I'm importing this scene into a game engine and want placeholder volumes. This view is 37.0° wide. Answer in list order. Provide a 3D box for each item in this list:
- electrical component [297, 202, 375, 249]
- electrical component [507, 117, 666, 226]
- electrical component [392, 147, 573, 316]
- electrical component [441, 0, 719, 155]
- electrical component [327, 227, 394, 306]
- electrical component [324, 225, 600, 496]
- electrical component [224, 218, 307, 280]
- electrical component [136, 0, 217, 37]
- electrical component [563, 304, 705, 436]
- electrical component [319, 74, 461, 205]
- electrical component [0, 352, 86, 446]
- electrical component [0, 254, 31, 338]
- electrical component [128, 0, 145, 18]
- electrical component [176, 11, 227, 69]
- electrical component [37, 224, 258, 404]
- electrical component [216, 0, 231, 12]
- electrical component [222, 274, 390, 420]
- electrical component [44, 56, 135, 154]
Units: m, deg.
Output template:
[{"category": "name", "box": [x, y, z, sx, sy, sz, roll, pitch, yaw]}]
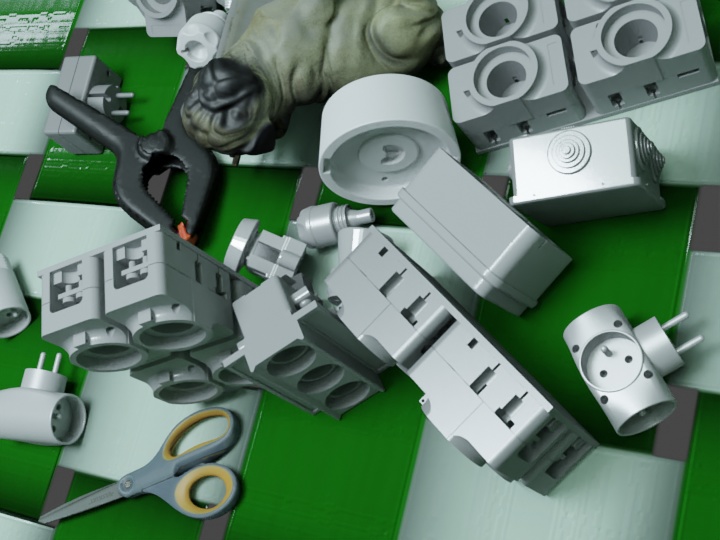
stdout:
[{"category": "electrical component", "box": [-0.018, -0.038, 0.862, 0.061, 0.035, 0.035, -11, 65, 22]}, {"category": "electrical component", "box": [0.156, -0.067, 0.742, 0.100, 0.100, 0.048, -8, 79, 26]}, {"category": "electrical component", "box": [0.086, -0.026, 0.773, 0.057, 0.078, 0.113, -50, 55, 10]}, {"category": "electrical component", "box": [0.159, -0.170, 0.805, 0.186, 0.060, 0.105, -15, 64, 23]}, {"category": "electrical component", "box": [0.000, 0.000, 0.831, 0.045, 0.045, 0.055, 2, 71, 29]}, {"category": "electrical component", "box": [0.064, 0.064, 0.732, 0.060, 0.105, 0.186, -46, 56, 4]}, {"category": "electrical component", "box": [-0.076, -0.012, 0.863, 0.055, 0.066, 0.048, 23, 81, 0]}, {"category": "electrical component", "box": [-0.173, -0.264, 1.001, 0.050, 0.056, 0.089, 7, 110, 30]}, {"category": "electrical component", "box": [0.186, 0.056, 0.706, 0.079, 0.044, 0.077, -33, 58, 13]}, {"category": "electrical component", "box": [0.021, -0.105, 0.828, 0.108, 0.108, 0.060, -18, 57, 21]}, {"category": "electrical component", "box": [-0.278, 0.110, 0.935, 0.077, 0.044, 0.079, 0, 70, 28]}, {"category": "electrical component", "box": [-0.342, 0.020, 1.008, 0.043, 0.043, 0.081, -38, 57, 10]}, {"category": "electrical component", "box": [-0.206, -0.267, 1.040, 0.044, 0.065, 0.044, -11, 65, 24]}, {"category": "electrical component", "box": [-0.137, -0.212, 0.971, 0.043, 0.043, 0.062, -8, 37, 26]}, {"category": "electrical component", "box": [-0.135, 0.044, 0.800, 0.105, 0.186, 0.060, -19, 62, 21]}, {"category": "electrical component", "box": [-0.109, -0.278, 1.006, 0.043, 0.043, 0.081, 9, 74, 31]}, {"category": "electrical component", "box": [-0.038, 0.056, 0.781, 0.079, 0.121, 0.063, -33, 55, 12]}, {"category": "electrical component", "box": [-0.250, -0.158, 1.030, 0.076, 0.047, 0.083, 2, 71, 24]}]
